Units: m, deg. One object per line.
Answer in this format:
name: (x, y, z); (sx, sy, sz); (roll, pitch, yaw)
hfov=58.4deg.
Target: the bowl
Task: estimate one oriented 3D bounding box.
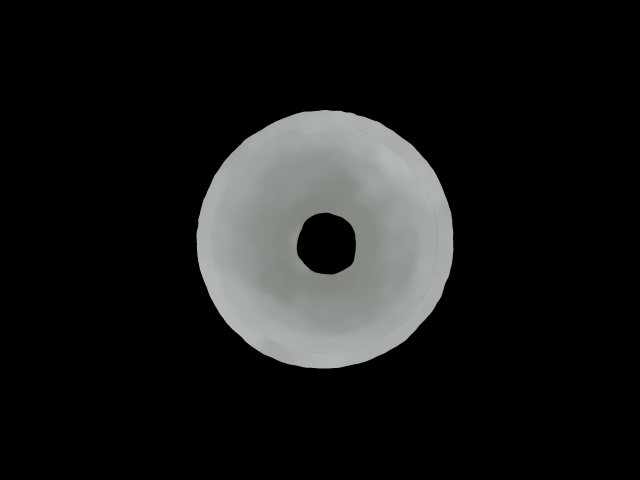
bowl: (0.004, 0.001, 0.400); (0.167, 0.074, 0.167); (0, 86, 0)
